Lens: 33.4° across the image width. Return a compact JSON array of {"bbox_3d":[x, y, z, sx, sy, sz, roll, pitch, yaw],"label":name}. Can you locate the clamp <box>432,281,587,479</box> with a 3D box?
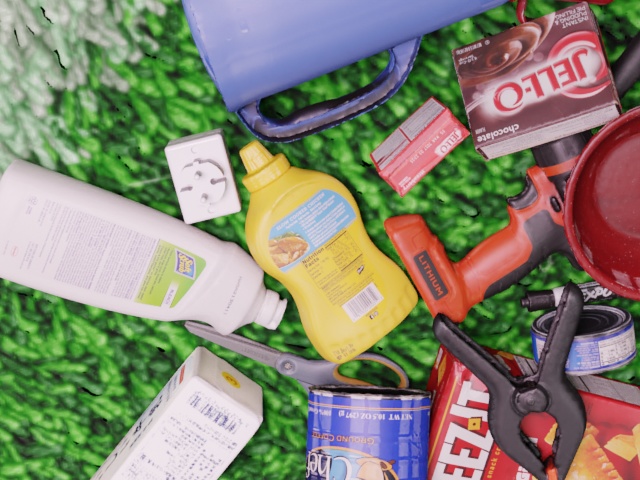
[{"bbox_3d":[0.176,0.115,0.858,0.120,0.039,0.171,-22,103,20],"label":"clamp"}]

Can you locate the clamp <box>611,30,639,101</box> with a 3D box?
[{"bbox_3d":[0.292,-0.184,0.857,0.164,0.036,0.210,-5,103,-10],"label":"clamp"}]

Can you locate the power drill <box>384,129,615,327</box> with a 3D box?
[{"bbox_3d":[0.151,-0.025,0.884,0.188,0.057,0.184,-27,100,5],"label":"power drill"}]

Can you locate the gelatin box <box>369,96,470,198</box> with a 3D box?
[{"bbox_3d":[0.078,-0.076,0.852,0.073,0.089,0.030,-43,102,8],"label":"gelatin box"}]

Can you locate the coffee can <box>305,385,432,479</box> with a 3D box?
[{"bbox_3d":[0.038,0.193,0.876,0.102,0.103,0.140,3,86,-3],"label":"coffee can"}]

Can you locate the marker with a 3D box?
[{"bbox_3d":[0.234,0.045,0.925,0.121,0.020,0.020,-9,105,0],"label":"marker"}]

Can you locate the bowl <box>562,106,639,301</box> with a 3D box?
[{"bbox_3d":[0.263,-0.035,0.827,0.162,0.055,0.162,0,109,0],"label":"bowl"}]

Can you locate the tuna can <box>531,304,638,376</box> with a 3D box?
[{"bbox_3d":[0.222,0.083,0.900,0.086,0.086,0.034,-10,103,0],"label":"tuna can"}]

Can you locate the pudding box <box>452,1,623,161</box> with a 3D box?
[{"bbox_3d":[0.167,-0.121,0.824,0.114,0.039,0.090,-19,66,21],"label":"pudding box"}]

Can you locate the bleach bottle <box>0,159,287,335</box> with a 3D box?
[{"bbox_3d":[-0.151,0.024,0.883,0.250,0.068,0.103,22,104,-10],"label":"bleach bottle"}]

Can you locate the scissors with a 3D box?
[{"bbox_3d":[-0.024,0.128,0.938,0.201,0.016,0.096,7,104,-4],"label":"scissors"}]

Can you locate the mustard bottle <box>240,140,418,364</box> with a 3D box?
[{"bbox_3d":[-0.006,0.001,0.882,0.096,0.058,0.191,-37,103,-13],"label":"mustard bottle"}]

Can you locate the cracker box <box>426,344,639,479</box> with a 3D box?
[{"bbox_3d":[0.190,0.194,0.934,0.213,0.072,0.164,15,103,-5],"label":"cracker box"}]

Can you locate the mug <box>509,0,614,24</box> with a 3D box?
[{"bbox_3d":[0.189,-0.215,0.826,0.081,0.093,0.117,5,121,-9],"label":"mug"}]

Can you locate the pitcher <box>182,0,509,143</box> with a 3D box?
[{"bbox_3d":[0.021,-0.185,0.808,0.243,0.149,0.145,-18,69,-1],"label":"pitcher"}]
